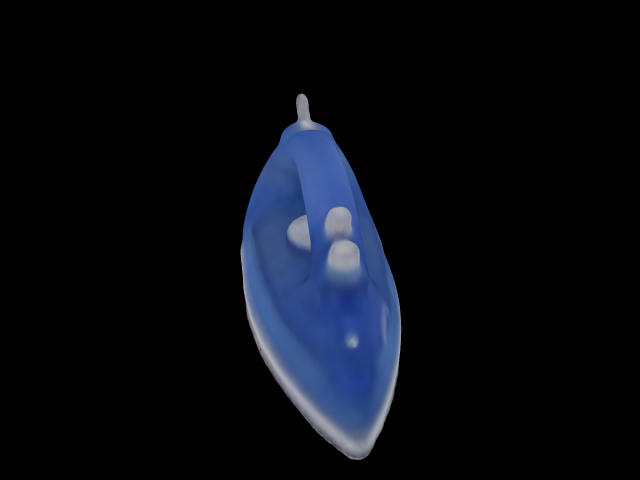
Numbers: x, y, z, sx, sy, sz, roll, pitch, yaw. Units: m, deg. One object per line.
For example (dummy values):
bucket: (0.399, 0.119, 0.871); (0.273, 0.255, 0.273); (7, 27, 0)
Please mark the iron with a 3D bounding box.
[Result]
iron: (0.004, 0.001, 0.400); (0.119, 0.141, 0.258); (-5, 32, -8)
